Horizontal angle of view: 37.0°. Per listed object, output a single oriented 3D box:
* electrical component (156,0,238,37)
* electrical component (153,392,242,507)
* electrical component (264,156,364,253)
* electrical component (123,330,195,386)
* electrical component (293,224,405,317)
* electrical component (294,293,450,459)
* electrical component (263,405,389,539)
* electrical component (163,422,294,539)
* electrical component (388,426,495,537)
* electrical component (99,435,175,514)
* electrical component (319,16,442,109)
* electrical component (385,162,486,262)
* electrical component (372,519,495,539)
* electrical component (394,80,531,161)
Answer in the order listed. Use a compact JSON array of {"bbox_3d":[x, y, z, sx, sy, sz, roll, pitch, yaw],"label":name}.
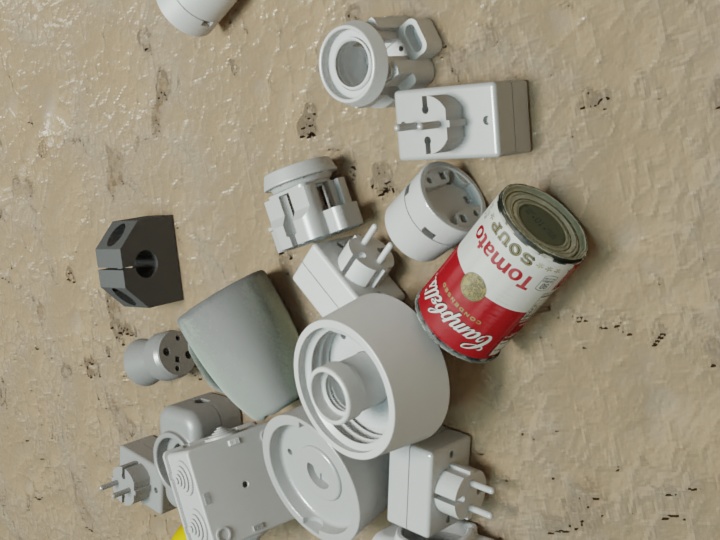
[{"bbox_3d":[-0.126,-0.221,0.850,0.047,0.055,0.055,-34,77,38],"label":"electrical component"},{"bbox_3d":[-0.142,0.163,0.951,0.054,0.059,0.095,7,104,42],"label":"electrical component"},{"bbox_3d":[-0.039,-0.050,0.807,0.078,0.058,0.057,-18,90,44],"label":"electrical component"},{"bbox_3d":[-0.182,0.080,0.979,0.055,0.045,0.045,-17,88,43],"label":"electrical component"},{"bbox_3d":[0.000,0.000,0.788,0.065,0.047,0.076,51,129,22],"label":"electrical component"},{"bbox_3d":[0.000,0.075,0.726,0.108,0.060,0.108,21,120,42],"label":"electrical component"},{"bbox_3d":[-0.017,0.147,0.825,0.108,0.060,0.108,27,130,38],"label":"electrical component"},{"bbox_3d":[-0.105,0.179,0.894,0.048,0.100,0.099,-22,85,56],"label":"electrical component"},{"bbox_3d":[0.064,0.154,0.765,0.077,0.047,0.065,14,109,40],"label":"electrical component"},{"bbox_3d":[-0.206,0.196,1.006,0.066,0.077,0.047,19,112,39],"label":"electrical component"},{"bbox_3d":[0.009,-0.142,0.740,0.078,0.057,0.058,-33,77,42],"label":"electrical component"},{"bbox_3d":[0.050,-0.038,0.730,0.047,0.055,0.055,-42,71,44],"label":"electrical component"},{"bbox_3d":[0.056,0.217,0.783,0.095,0.054,0.059,4,103,42],"label":"electrical component"},{"bbox_3d":[0.054,-0.095,0.696,0.083,0.076,0.047,3,102,43],"label":"electrical component"}]
